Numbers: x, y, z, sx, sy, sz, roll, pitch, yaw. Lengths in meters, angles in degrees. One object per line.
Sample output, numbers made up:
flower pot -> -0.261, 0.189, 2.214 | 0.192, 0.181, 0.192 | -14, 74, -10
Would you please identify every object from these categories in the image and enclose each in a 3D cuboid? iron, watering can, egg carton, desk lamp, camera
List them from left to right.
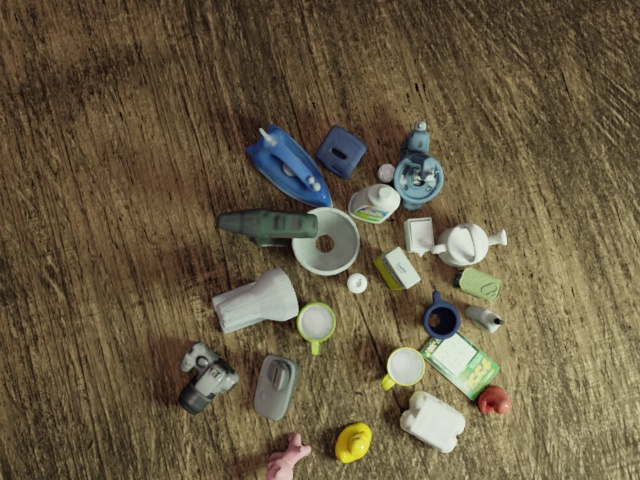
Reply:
camera -> -0.286, 0.336, 1.362 | 0.143, 0.137, 0.100 | 41, -5, 2
desk lamp -> -0.154, 0.150, 1.327 | 0.203, 0.118, 0.213 | -21, -4, -4
iron -> -0.060, -0.175, 1.395 | 0.258, 0.119, 0.141 | 43, -5, 2
egg carton -> 0.274, 0.441, 1.391 | 0.150, 0.107, 0.069 | 29, -5, 0
watering can -> 0.356, 0.006, 1.370 | 0.173, 0.101, 0.194 | -32, -3, -4

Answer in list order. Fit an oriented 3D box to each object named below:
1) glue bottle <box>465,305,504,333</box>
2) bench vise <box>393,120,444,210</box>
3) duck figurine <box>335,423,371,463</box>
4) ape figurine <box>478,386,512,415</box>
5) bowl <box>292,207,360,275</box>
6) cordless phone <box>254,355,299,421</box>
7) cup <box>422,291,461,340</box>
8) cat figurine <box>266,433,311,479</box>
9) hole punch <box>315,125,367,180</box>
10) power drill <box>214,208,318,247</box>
glue bottle -> 0.402, 0.191, 1.366 | 0.078, 0.037, 0.173 | 39, -5, 2
bench vise -> 0.229, -0.186, 1.369 | 0.121, 0.207, 0.219 | -14, -4, -3
duck figurine -> 0.082, 0.493, 1.371 | 0.077, 0.104, 0.086 | 43, -5, 2
ape figurine -> 0.431, 0.397, 1.390 | 0.078, 0.076, 0.092 | 21, -5, 0
bowl -> 0.013, 0.005, 1.416 | 0.167, 0.167, 0.074 | 0, -5, -2
cordless phone -> -0.104, 0.348, 1.326 | 0.094, 0.148, 0.185 | 11, -5, -1
cup -> 0.284, 0.182, 1.401 | 0.091, 0.118, 0.095 | -11, -5, -3
cat figurine -> -0.080, 0.529, 1.345 | 0.067, 0.128, 0.117 | 43, -5, 2
hole punch -> 0.052, -0.216, 1.429 | 0.108, 0.101, 0.091 | 34, -5, 1
power drill -> -0.120, -0.030, 1.346 | 0.229, 0.076, 0.208 | 0, -5, -2
